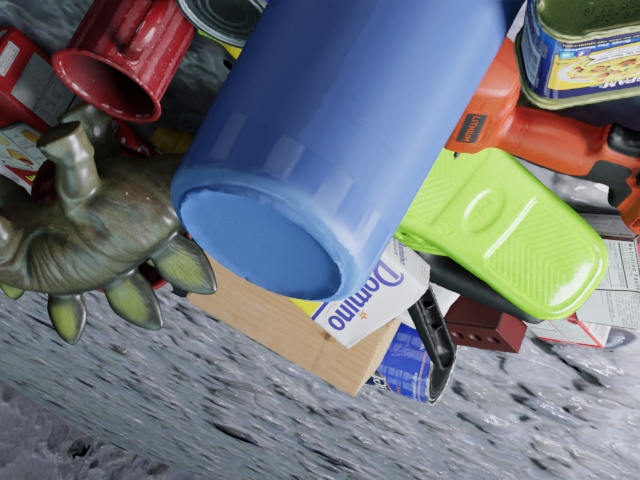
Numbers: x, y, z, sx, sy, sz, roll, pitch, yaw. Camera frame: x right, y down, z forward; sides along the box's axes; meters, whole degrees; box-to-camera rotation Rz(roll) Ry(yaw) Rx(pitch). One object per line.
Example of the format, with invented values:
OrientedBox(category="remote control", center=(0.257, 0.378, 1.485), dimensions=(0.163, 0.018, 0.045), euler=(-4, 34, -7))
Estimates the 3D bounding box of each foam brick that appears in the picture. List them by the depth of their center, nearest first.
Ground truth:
OrientedBox(category="foam brick", center=(0.166, 0.077, 1.085), dimensions=(0.078, 0.051, 0.053), euler=(4, 151, 43))

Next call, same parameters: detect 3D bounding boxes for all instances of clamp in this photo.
OrientedBox(category="clamp", center=(0.077, 0.026, 0.910), dimensions=(0.210, 0.036, 0.165), euler=(40, 147, 3))

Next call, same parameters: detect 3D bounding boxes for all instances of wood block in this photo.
OrientedBox(category="wood block", center=(-0.023, 0.064, 1.121), dimensions=(0.206, 0.090, 0.091), euler=(29, 117, 12))

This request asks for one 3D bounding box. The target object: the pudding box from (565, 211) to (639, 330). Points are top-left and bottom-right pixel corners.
OrientedBox(category="pudding box", center=(0.219, 0.023, 0.873), dimensions=(0.114, 0.039, 0.090), euler=(5, 125, 37))

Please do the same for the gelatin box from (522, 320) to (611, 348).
OrientedBox(category="gelatin box", center=(0.228, 0.068, 1.028), dimensions=(0.073, 0.030, 0.089), euler=(4, 152, 45))

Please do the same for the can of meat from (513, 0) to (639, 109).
OrientedBox(category="can of meat", center=(0.158, -0.116, 0.565), dimensions=(0.102, 0.057, 0.084), euler=(-9, 164, 4))

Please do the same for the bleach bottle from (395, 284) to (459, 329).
OrientedBox(category="bleach bottle", center=(0.109, 0.008, 0.966), dimensions=(0.102, 0.068, 0.251), euler=(30, 157, -2))

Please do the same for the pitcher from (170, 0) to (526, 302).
OrientedBox(category="pitcher", center=(0.016, -0.089, 0.578), dimensions=(0.145, 0.242, 0.149), euler=(17, 151, 21))

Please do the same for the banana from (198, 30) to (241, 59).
OrientedBox(category="banana", center=(-0.013, -0.113, 0.853), dimensions=(0.197, 0.037, 0.070), euler=(44, 171, -38))

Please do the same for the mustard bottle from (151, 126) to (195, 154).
OrientedBox(category="mustard bottle", center=(-0.078, -0.051, 1.028), dimensions=(0.191, 0.058, 0.096), euler=(32, 140, -18))

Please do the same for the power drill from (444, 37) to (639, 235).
OrientedBox(category="power drill", center=(0.183, -0.072, 0.700), dimensions=(0.187, 0.057, 0.184), euler=(23, 159, 3))

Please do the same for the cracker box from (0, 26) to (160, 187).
OrientedBox(category="cracker box", center=(-0.290, -0.123, 1.076), dimensions=(0.164, 0.072, 0.213), euler=(6, 153, 42))

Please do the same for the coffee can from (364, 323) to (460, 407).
OrientedBox(category="coffee can", center=(0.077, 0.119, 1.209), dimensions=(0.140, 0.102, 0.102), euler=(16, 158, 22))

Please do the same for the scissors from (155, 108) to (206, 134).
OrientedBox(category="scissors", center=(-0.105, -0.091, 0.967), dimensions=(0.202, 0.016, 0.096), euler=(0, 126, 33))

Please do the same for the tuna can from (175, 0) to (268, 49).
OrientedBox(category="tuna can", center=(-0.061, -0.173, 0.756), dimensions=(0.086, 0.033, 0.086), euler=(21, 159, 8))

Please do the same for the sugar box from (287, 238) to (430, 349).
OrientedBox(category="sugar box", center=(-0.005, 0.001, 0.839), dimensions=(0.176, 0.048, 0.093), euler=(42, 120, -16))

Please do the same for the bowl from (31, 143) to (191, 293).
OrientedBox(category="bowl", center=(-0.191, -0.029, 1.017), dimensions=(0.162, 0.055, 0.162), euler=(6, 117, 12))

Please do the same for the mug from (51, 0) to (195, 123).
OrientedBox(category="mug", center=(-0.145, -0.154, 0.828), dimensions=(0.093, 0.081, 0.117), euler=(30, 159, -15))
